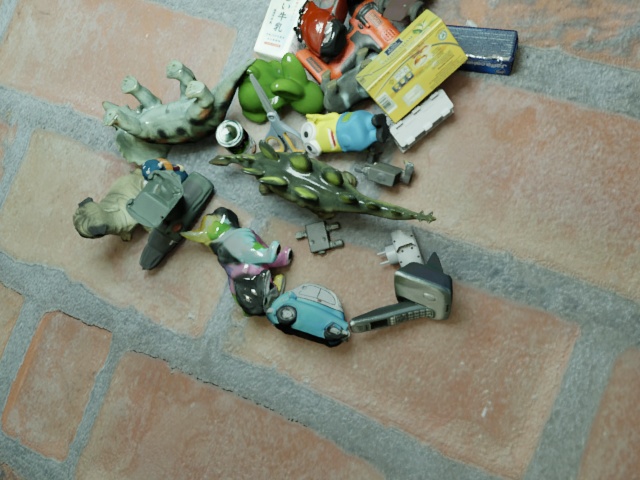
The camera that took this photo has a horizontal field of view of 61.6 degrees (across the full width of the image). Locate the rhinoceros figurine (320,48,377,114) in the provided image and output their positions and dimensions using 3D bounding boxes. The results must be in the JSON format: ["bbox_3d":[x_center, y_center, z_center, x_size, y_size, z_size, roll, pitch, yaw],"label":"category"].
[{"bbox_3d":[0.093,-0.298,1.023,0.190,0.112,0.073,-24,36,3],"label":"rhinoceros figurine"}]

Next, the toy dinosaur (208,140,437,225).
[{"bbox_3d":[-0.009,-0.098,0.983,0.472,0.198,0.105,16,91,18],"label":"toy dinosaur"}]

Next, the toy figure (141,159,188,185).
[{"bbox_3d":[-0.320,-0.132,1.095,0.058,0.154,0.064,17,89,14],"label":"toy figure"}]

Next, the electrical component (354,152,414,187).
[{"bbox_3d":[0.126,-0.135,1.020,0.102,0.078,0.045,23,114,23],"label":"electrical component"}]

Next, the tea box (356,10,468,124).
[{"bbox_3d":[0.161,-0.304,0.951,0.169,0.098,0.068,-40,38,13],"label":"tea box"}]

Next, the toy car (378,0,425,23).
[{"bbox_3d":[0.190,-0.483,1.030,0.089,0.053,0.202,27,73,24],"label":"toy car"}]

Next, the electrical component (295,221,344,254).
[{"bbox_3d":[-0.002,-0.003,1.060,0.094,0.021,0.063,-13,80,13],"label":"electrical component"}]

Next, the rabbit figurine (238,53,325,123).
[{"bbox_3d":[-0.067,-0.303,1.063,0.170,0.159,0.121,15,77,2],"label":"rabbit figurine"}]

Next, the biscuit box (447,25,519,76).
[{"bbox_3d":[0.264,-0.359,1.011,0.203,0.059,0.062,13,86,17],"label":"biscuit box"}]

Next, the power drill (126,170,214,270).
[{"bbox_3d":[-0.302,-0.043,1.055,0.086,0.207,0.232,34,82,11],"label":"power drill"}]

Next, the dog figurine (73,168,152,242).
[{"bbox_3d":[-0.419,-0.080,1.098,0.121,0.190,0.172,-16,77,13],"label":"dog figurine"}]

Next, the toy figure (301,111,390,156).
[{"bbox_3d":[0.046,-0.201,1.019,0.180,0.089,0.082,-2,91,33],"label":"toy figure"}]

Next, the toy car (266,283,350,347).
[{"bbox_3d":[-0.014,0.133,1.007,0.162,0.109,0.103,15,70,8],"label":"toy car"}]

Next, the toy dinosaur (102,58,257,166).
[{"bbox_3d":[-0.280,-0.249,1.080,0.405,0.192,0.131,-5,70,18],"label":"toy dinosaur"}]

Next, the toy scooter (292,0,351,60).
[{"bbox_3d":[0.000,-0.441,1.021,0.135,0.075,0.183,23,94,15],"label":"toy scooter"}]

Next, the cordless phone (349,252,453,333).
[{"bbox_3d":[0.134,0.105,0.935,0.184,0.146,0.089,-18,59,0],"label":"cordless phone"}]

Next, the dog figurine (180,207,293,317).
[{"bbox_3d":[-0.173,0.039,1.062,0.219,0.108,0.191,15,90,21],"label":"dog figurine"}]
